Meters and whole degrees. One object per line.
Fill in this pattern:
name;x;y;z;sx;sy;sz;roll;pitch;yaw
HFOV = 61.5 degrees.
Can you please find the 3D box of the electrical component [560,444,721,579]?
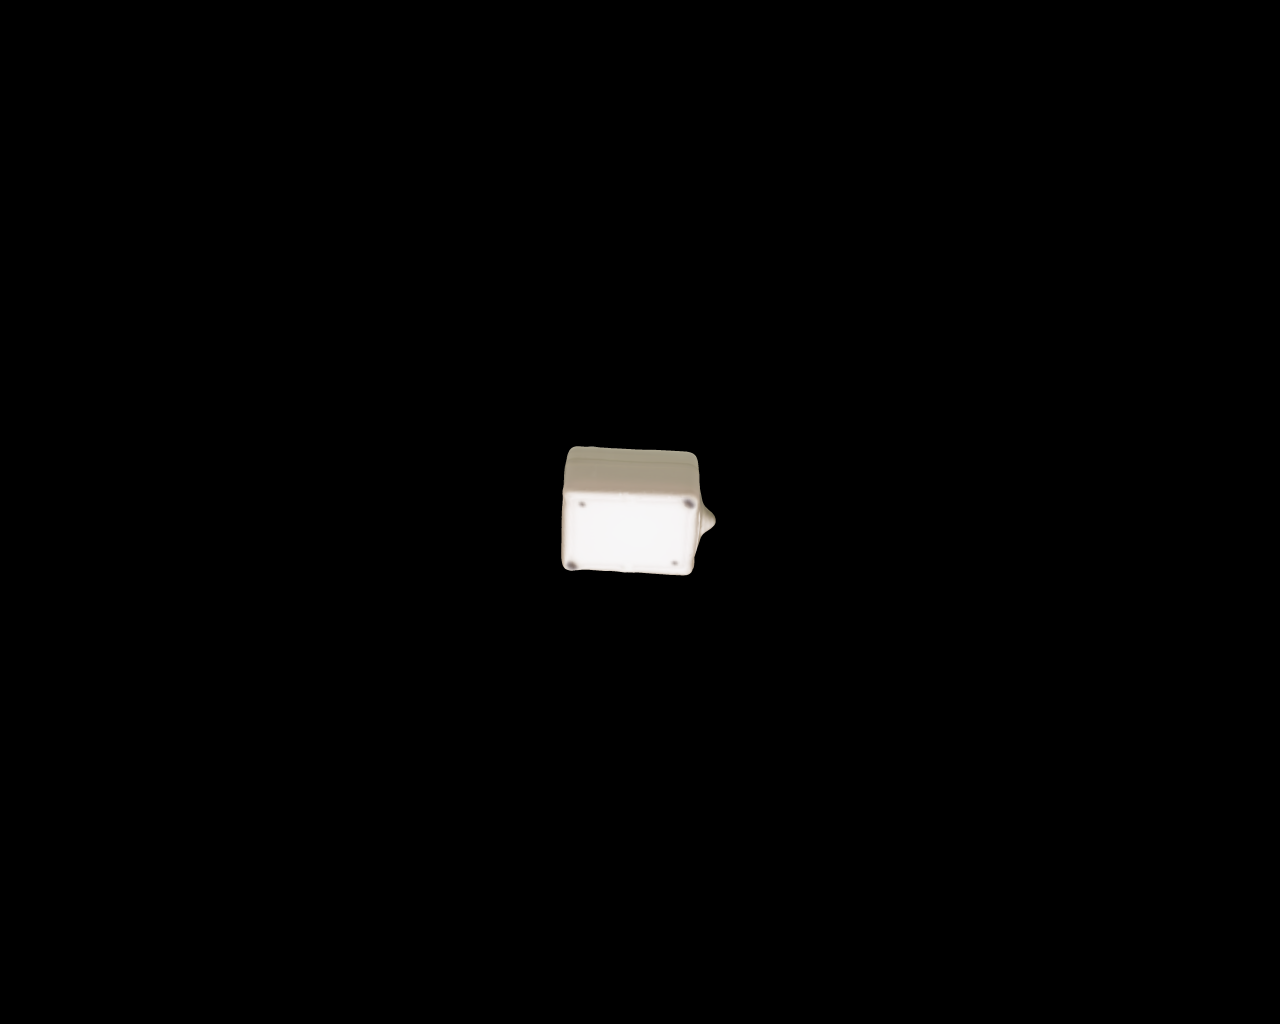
electrical component;0.001;-0.003;0.650;0.096;0.061;0.061;3;35;-2
